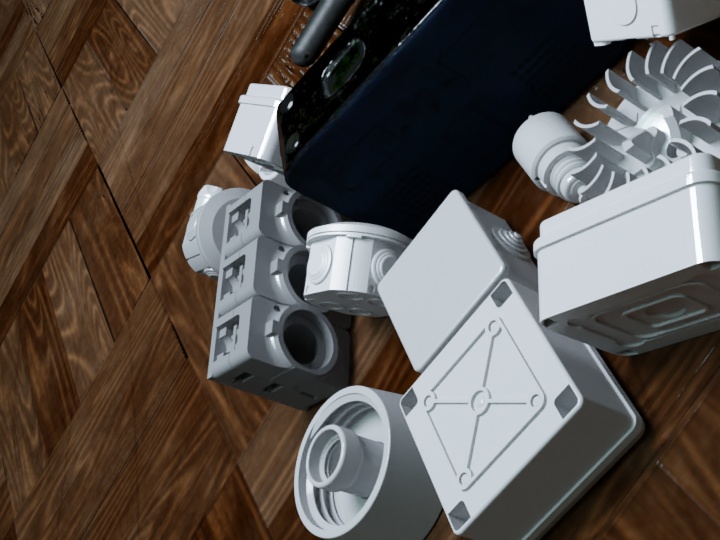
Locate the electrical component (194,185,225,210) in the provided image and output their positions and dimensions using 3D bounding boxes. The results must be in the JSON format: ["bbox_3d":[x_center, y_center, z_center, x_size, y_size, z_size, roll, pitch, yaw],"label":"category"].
[{"bbox_3d":[-0.146,-0.049,1.041,0.035,0.035,0.061,4,76,56],"label":"electrical component"}]

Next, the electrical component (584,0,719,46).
[{"bbox_3d":[0.176,-0.168,0.596,0.062,0.096,0.061,13,123,57],"label":"electrical component"}]

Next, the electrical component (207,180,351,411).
[{"bbox_3d":[-0.055,0.018,0.814,0.062,0.089,0.150,-30,47,43],"label":"electrical component"}]

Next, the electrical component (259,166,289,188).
[{"bbox_3d":[-0.054,-0.091,0.921,0.055,0.047,0.055,-33,45,41],"label":"electrical component"}]

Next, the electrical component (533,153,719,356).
[{"bbox_3d":[0.151,-0.005,0.540,0.113,0.078,0.057,-26,53,46],"label":"electrical component"}]

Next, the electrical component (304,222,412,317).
[{"bbox_3d":[0.000,0.000,0.757,0.080,0.080,0.051,-12,65,52],"label":"electrical component"}]

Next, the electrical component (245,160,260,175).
[{"bbox_3d":[-0.065,-0.123,0.961,0.081,0.043,0.043,-50,36,24],"label":"electrical component"}]

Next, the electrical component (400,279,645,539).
[{"bbox_3d":[0.086,0.081,0.601,0.108,0.056,0.108,-52,35,22],"label":"electrical component"}]

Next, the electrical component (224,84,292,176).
[{"bbox_3d":[-0.039,-0.099,0.843,0.078,0.113,0.057,20,89,57],"label":"electrical component"}]

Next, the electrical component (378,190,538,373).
[{"bbox_3d":[0.066,0.013,0.681,0.099,0.048,0.099,-52,35,22],"label":"electrical component"}]

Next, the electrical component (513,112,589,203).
[{"bbox_3d":[0.123,-0.064,0.654,0.040,0.040,0.078,-52,35,21],"label":"electrical component"}]

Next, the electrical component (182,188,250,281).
[{"bbox_3d":[-0.111,-0.028,0.936,0.051,0.080,0.080,-16,57,57],"label":"electrical component"}]

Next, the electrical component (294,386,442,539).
[{"bbox_3d":[0.001,0.126,0.692,0.108,0.060,0.108,-33,46,41],"label":"electrical component"}]
